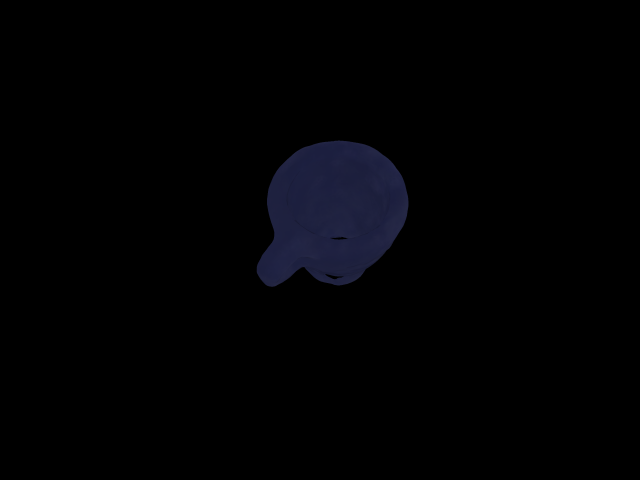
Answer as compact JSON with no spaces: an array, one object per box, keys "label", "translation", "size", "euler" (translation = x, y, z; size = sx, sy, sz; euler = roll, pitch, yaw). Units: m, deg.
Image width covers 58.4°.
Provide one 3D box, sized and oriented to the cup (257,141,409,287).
[{"label":"cup","translation":[0.004,0.001,0.400],"size":[0.091,0.095,0.118],"euler":[36,66,19]}]
